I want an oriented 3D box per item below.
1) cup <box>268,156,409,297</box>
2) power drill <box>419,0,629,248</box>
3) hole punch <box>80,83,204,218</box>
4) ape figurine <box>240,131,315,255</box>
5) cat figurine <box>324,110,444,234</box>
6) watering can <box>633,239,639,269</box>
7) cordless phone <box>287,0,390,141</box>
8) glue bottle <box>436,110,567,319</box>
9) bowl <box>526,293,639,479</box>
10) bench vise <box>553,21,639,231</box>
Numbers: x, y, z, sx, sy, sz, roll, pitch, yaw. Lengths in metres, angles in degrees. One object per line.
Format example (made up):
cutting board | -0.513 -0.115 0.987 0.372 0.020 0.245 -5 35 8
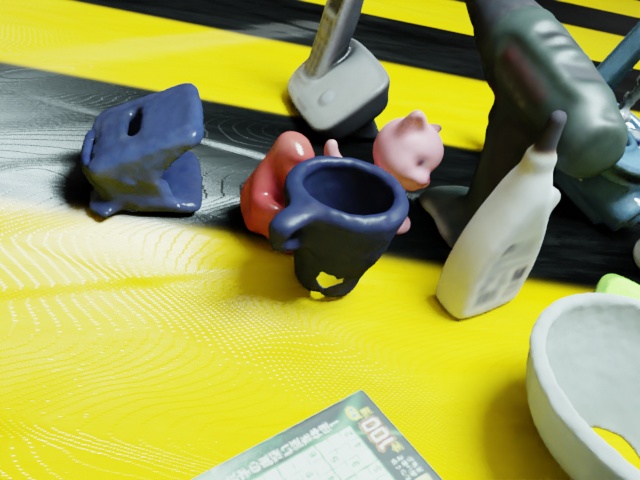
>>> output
cup | 0.004 0.002 0.427 0.091 0.095 0.118 36 42 27
power drill | 0.161 -0.100 0.513 0.076 0.208 0.229 -2 40 -20
hole punch | -0.150 -0.082 0.490 0.101 0.091 0.108 0 39 -17
ape figurine | -0.029 -0.047 0.482 0.078 0.092 0.076 -24 51 -39
cat figurine | 0.056 -0.068 0.515 0.128 0.118 0.067 -4 40 -22
watering can | 0.387 -0.043 0.522 0.173 0.194 0.100 -19 47 -35
cordless phone | 0.030 -0.218 0.644 0.094 0.185 0.147 -6 41 -24
glue bottle | 0.145 -0.017 0.430 0.078 0.173 0.037 -13 44 -30
bowl | 0.199 0.115 0.358 0.167 0.075 0.167 9 37 -6
bench vise | 0.277 -0.141 0.593 0.207 0.220 0.122 29 40 20
